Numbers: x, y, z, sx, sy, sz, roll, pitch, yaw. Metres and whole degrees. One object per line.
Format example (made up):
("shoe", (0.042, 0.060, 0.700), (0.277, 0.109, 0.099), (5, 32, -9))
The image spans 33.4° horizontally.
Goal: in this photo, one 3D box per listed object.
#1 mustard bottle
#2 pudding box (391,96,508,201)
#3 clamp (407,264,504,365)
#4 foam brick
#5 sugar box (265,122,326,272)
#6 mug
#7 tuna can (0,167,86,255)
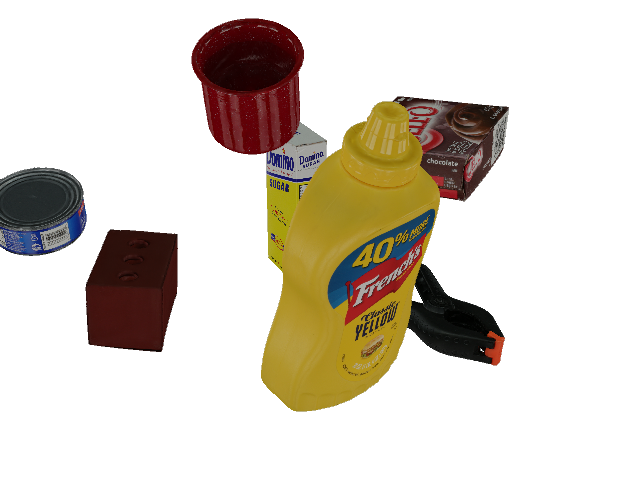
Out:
("mustard bottle", (0.021, 0.006, 0.587), (0.096, 0.192, 0.058), (-25, 52, -34))
("pudding box", (0.079, -0.069, 0.773), (0.090, 0.039, 0.113), (10, 26, 22))
("clamp", (0.118, 0.070, 1.062), (0.172, 0.039, 0.120), (26, 39, 32))
("foam brick", (-0.131, 0.034, 0.752), (0.053, 0.051, 0.078), (4, 30, -1))
("sugar box", (-0.029, -0.044, 1.240), (0.048, 0.176, 0.093), (-13, 27, -22))
("mug", (-0.059, -0.137, 0.916), (0.093, 0.117, 0.081), (-1, -38, 1))
("tuna can", (-0.251, -0.026, 0.944), (0.086, 0.034, 0.086), (0, 41, -1))
